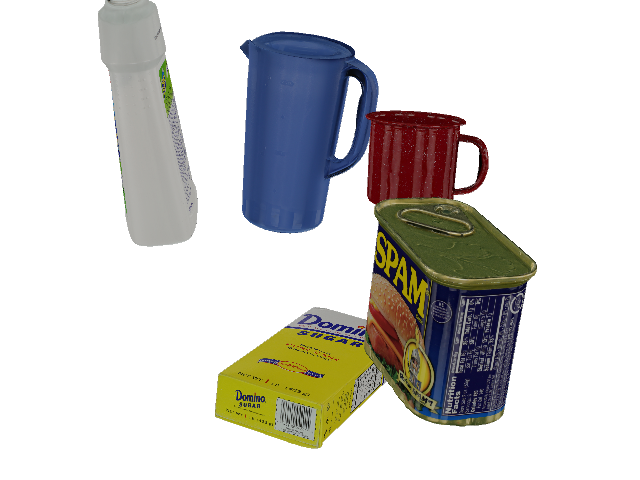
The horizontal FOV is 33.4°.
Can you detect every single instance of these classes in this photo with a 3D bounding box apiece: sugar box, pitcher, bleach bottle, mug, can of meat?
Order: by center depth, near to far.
[{"bbox_3d":[0.062,0.035,0.548,0.057,0.084,0.102,-3,24,-18],"label":"can of meat"},{"bbox_3d":[-0.004,0.108,0.890,0.093,0.048,0.176,14,23,21],"label":"sugar box"},{"bbox_3d":[-0.157,-0.121,0.952,0.068,0.251,0.102,-6,37,-3],"label":"bleach bottle"},{"bbox_3d":[0.097,-0.073,0.990,0.117,0.081,0.093,6,15,12],"label":"mug"},{"bbox_3d":[-0.026,-0.134,1.355,0.144,0.243,0.149,-3,25,-22],"label":"pitcher"}]
